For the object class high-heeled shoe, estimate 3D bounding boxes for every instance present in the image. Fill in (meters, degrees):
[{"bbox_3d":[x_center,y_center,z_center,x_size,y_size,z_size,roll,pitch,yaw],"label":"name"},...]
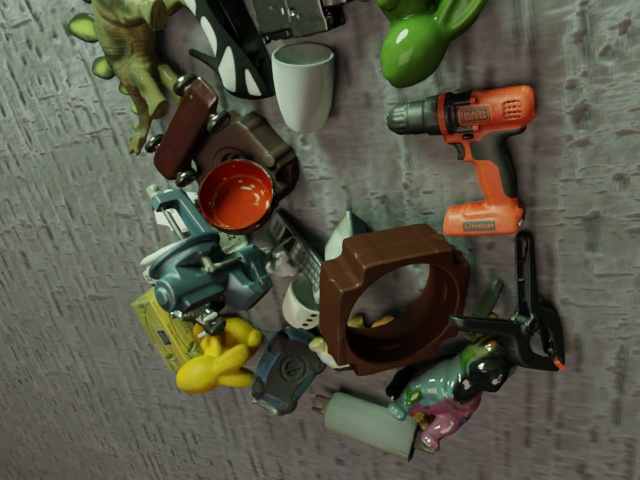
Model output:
[{"bbox_3d":[-0.108,-0.310,0.715,0.145,0.086,0.248,25,132,9],"label":"high-heeled shoe"}]

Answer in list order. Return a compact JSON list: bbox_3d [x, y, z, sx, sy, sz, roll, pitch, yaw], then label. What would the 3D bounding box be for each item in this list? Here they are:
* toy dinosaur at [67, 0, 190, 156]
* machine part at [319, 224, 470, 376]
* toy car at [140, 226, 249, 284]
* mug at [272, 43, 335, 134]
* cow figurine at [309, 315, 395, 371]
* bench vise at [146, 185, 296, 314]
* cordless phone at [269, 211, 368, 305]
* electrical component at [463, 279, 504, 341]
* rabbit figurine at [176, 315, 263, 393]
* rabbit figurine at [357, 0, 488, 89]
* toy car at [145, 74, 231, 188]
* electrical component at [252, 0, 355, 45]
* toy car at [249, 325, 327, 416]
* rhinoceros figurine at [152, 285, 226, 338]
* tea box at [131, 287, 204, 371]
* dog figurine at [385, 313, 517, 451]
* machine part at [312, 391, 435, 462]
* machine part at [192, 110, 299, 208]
[{"bbox_3d":[-0.278,-0.344,0.773,0.199,0.105,0.470,24,123,18],"label":"toy dinosaur"},{"bbox_3d":[0.102,0.084,0.767,0.201,0.087,0.201,-11,125,-16],"label":"machine part"},{"bbox_3d":[-0.223,0.026,0.953,0.202,0.056,0.073,-26,103,6],"label":"toy car"},{"bbox_3d":[-0.030,-0.206,0.738,0.110,0.081,0.107,34,139,38],"label":"mug"},{"bbox_3d":[0.072,0.183,0.920,0.167,0.068,0.098,-18,115,39],"label":"cow figurine"},{"bbox_3d":[-0.184,0.006,0.844,0.240,0.223,0.129,55,143,11],"label":"bench vise"},{"bbox_3d":[-0.002,-0.003,0.851,0.184,0.089,0.146,46,132,21],"label":"cordless phone"},{"bbox_3d":[0.238,0.102,0.782,0.021,0.094,0.063,30,165,20],"label":"electrical component"},{"bbox_3d":[-0.193,0.236,1.033,0.163,0.173,0.121,8,118,30],"label":"rabbit figurine"},{"bbox_3d":[0.106,-0.262,0.604,0.159,0.121,0.170,-9,100,10],"label":"rabbit figurine"},{"bbox_3d":[-0.198,-0.161,0.806,0.089,0.053,0.202,49,133,5],"label":"toy car"},{"bbox_3d":[-0.024,-0.317,0.677,0.134,0.058,0.114,-2,119,30],"label":"electrical component"},{"bbox_3d":[-0.062,0.237,1.001,0.109,0.161,0.103,30,174,-9],"label":"toy car"},{"bbox_3d":[-0.248,0.103,1.022,0.190,0.112,0.073,41,128,12],"label":"rhinoceros figurine"},{"bbox_3d":[-0.295,0.172,1.097,0.068,0.098,0.169,-13,113,35],"label":"tea box"},{"bbox_3d":[0.216,0.212,0.845,0.219,0.191,0.108,-44,89,5],"label":"dog figurine"},{"bbox_3d":[0.097,0.344,0.999,0.243,0.079,0.079,14,124,21],"label":"machine part"},{"bbox_3d":[-0.124,-0.115,0.856,0.180,0.056,0.179,15,124,23],"label":"machine part"}]
